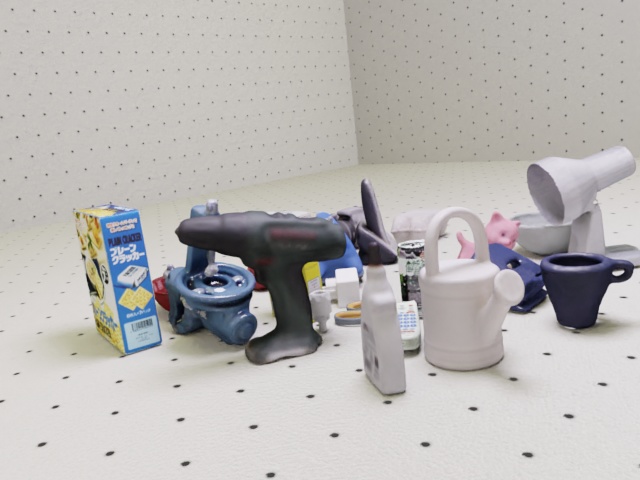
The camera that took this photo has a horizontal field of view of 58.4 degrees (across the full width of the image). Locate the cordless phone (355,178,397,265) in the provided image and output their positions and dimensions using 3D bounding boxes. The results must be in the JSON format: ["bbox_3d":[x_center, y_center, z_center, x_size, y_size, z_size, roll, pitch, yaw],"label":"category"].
[{"bbox_3d":[0.120,-0.048,1.251,0.094,0.185,0.147,-5,12,5],"label":"cordless phone"}]

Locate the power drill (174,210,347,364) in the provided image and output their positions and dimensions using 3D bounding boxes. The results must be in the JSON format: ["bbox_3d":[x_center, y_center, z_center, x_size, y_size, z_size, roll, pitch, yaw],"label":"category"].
[{"bbox_3d":[-0.070,0.058,0.794,0.230,0.208,0.075,-10,13,-18],"label":"power drill"}]

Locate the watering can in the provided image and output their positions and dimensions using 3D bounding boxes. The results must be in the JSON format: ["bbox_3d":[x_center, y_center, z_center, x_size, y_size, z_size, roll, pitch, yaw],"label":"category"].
[{"bbox_3d":[0.180,0.055,0.712,0.172,0.194,0.101,5,17,43],"label":"watering can"}]

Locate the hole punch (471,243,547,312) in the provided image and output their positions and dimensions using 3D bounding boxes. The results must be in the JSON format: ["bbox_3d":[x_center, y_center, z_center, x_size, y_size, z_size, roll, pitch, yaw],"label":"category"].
[{"bbox_3d":[0.300,0.055,0.902,0.100,0.091,0.109,4,16,40],"label":"hole punch"}]

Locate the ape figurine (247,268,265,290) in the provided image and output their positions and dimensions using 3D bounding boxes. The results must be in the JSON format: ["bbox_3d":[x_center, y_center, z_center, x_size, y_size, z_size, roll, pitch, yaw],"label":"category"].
[{"bbox_3d":[-0.112,0.050,1.136,0.076,0.092,0.078,-1,13,24],"label":"ape figurine"}]

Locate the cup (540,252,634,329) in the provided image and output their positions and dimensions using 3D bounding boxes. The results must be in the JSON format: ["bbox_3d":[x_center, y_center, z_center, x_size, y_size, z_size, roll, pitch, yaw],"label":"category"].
[{"bbox_3d":[0.365,0.071,0.784,0.117,0.095,0.092,-3,12,13],"label":"cup"}]

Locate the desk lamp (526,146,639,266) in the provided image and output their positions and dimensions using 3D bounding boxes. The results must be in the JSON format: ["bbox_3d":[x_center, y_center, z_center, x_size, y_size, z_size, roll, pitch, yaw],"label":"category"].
[{"bbox_3d":[0.485,-0.056,1.031,0.203,0.214,0.118,-8,12,-6],"label":"desk lamp"}]

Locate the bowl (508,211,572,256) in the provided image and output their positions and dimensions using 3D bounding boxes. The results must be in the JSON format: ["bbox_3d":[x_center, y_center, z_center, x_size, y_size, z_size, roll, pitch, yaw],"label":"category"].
[{"bbox_3d":[0.465,-0.010,1.162,0.167,0.075,0.167,-6,12,2],"label":"bowl"}]

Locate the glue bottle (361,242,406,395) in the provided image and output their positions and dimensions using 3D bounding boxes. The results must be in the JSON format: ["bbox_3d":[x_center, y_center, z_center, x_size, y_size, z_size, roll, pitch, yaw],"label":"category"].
[{"bbox_3d":[0.070,0.087,0.669,0.037,0.173,0.078,-9,12,-12],"label":"glue bottle"}]

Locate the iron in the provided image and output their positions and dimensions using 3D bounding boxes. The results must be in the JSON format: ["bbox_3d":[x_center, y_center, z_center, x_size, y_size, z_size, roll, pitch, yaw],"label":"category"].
[{"bbox_3d":[0.011,0.004,1.167,0.119,0.141,0.258,-8,12,-7],"label":"iron"}]

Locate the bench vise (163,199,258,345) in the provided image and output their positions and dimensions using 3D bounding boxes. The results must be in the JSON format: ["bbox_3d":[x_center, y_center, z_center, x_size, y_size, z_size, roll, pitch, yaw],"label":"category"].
[{"bbox_3d":[-0.193,0.046,0.884,0.206,0.220,0.122,0,14,28],"label":"bench vise"}]

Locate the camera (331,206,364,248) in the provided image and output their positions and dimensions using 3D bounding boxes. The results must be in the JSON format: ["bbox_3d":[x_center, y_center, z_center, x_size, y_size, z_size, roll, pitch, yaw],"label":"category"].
[{"bbox_3d":[0.050,-0.026,1.388,0.137,0.101,0.142,-16,16,-39],"label":"camera"}]

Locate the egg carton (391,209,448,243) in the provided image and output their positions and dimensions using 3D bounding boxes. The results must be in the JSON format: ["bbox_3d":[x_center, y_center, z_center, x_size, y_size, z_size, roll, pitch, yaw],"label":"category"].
[{"bbox_3d":[0.243,-0.033,1.400,0.107,0.069,0.151,2,15,35],"label":"egg carton"}]

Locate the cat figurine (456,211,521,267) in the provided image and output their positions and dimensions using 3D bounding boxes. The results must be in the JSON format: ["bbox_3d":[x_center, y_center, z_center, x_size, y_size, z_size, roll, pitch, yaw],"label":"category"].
[{"bbox_3d":[0.316,0.003,1.072,0.127,0.118,0.067,-5,12,6],"label":"cat figurine"}]
